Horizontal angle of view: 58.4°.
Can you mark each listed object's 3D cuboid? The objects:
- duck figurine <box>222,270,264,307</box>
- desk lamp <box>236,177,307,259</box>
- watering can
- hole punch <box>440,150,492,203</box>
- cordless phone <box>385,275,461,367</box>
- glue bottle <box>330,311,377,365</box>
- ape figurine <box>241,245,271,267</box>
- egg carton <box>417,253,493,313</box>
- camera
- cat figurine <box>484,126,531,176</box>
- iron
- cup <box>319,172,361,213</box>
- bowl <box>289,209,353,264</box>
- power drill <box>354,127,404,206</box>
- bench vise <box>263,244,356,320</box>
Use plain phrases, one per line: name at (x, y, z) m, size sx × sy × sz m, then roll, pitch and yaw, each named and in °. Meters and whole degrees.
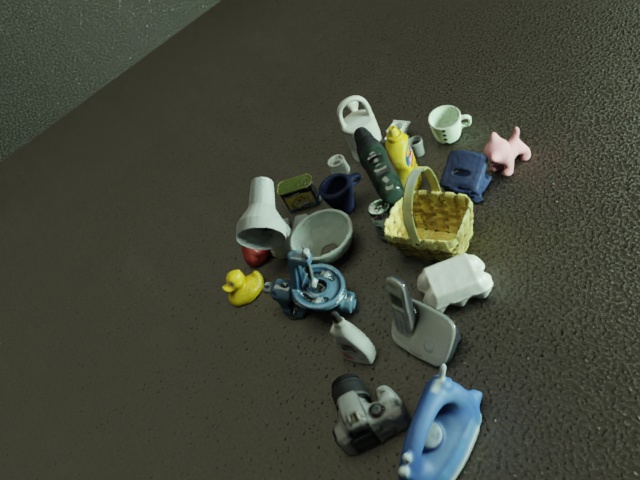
duck figurine at (-0.199, 0.107, 1.445) m, size 0.104 × 0.086 × 0.077 m, roll -38°, pitch 44°, yaw -9°
desk lamp at (-0.122, -0.043, 1.450) m, size 0.117 × 0.214 × 0.203 m, roll -12°, pitch 46°, yaw 18°
watering can at (0.105, -0.324, 1.605) m, size 0.101 × 0.195 × 0.172 m, roll -36°, pitch 43°, yaw -6°
hole punch at (0.353, -0.155, 1.393) m, size 0.108 × 0.091 × 0.101 m, roll 16°, pitch 59°, yaw 37°
cordless phone at (0.193, 0.153, 1.123) m, size 0.147 × 0.186 × 0.094 m, roll 23°, pitch 64°, yaw 40°
glue bottle at (0.055, 0.195, 1.166) m, size 0.077 × 0.174 × 0.037 m, roll 3°, pitch 52°, yaw 30°
ape figurine at (-0.178, 0.020, 1.510) m, size 0.077 × 0.092 × 0.076 m, roll 26°, pitch 65°, yaw 41°
egg carton at (0.284, 0.093, 1.216) m, size 0.150 × 0.070 × 0.107 m, roll -23°, pitch 44°, yaw 7°
camera at (0.081, 0.314, 1.095) m, size 0.143 × 0.101 × 0.136 m, roll -28°, pitch 43°, yaw 2°
cat figurine at (0.445, -0.220, 1.385) m, size 0.128 × 0.118 × 0.067 m, roll -43°, pitch 45°, yaw -14°
iron at (0.184, 0.344, 0.984) m, size 0.118 × 0.142 × 0.259 m, roll 11°, pitch 56°, yaw 35°
cup at (0.065, -0.122, 1.511) m, size 0.118 × 0.095 × 0.091 m, roll -30°, pitch 43°, yaw 0°
bowl at (0.013, 0.005, 1.436) m, size 0.167 × 0.075 × 0.167 m, roll -15°, pitch 45°, yaw 16°
power drill at (0.155, -0.145, 1.402) m, size 0.075 × 0.209 × 0.229 m, roll -26°, pitch 43°, yaw 4°
bench vise at (-0.045, 0.102, 1.271) m, size 0.207 × 0.220 × 0.121 m, roll -16°, pitch 45°, yaw 14°
